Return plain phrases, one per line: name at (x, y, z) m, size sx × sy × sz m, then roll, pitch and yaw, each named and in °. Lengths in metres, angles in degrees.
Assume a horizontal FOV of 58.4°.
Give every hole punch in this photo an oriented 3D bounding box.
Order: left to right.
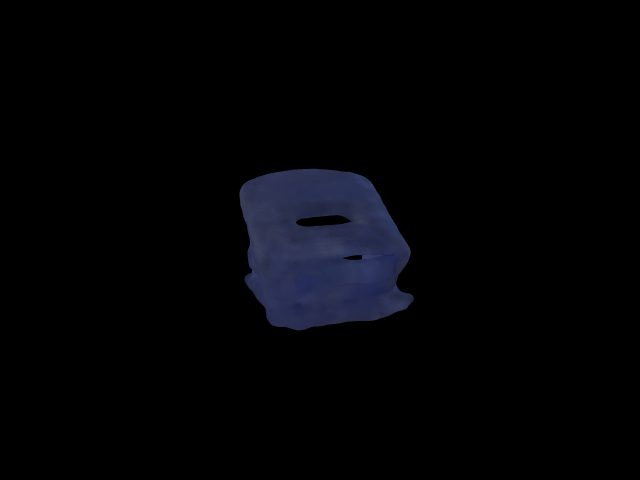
hole punch at (0.004, 0.001, 0.400) m, size 0.109 × 0.091 × 0.101 m, roll -6°, pitch 17°, yaw -19°
